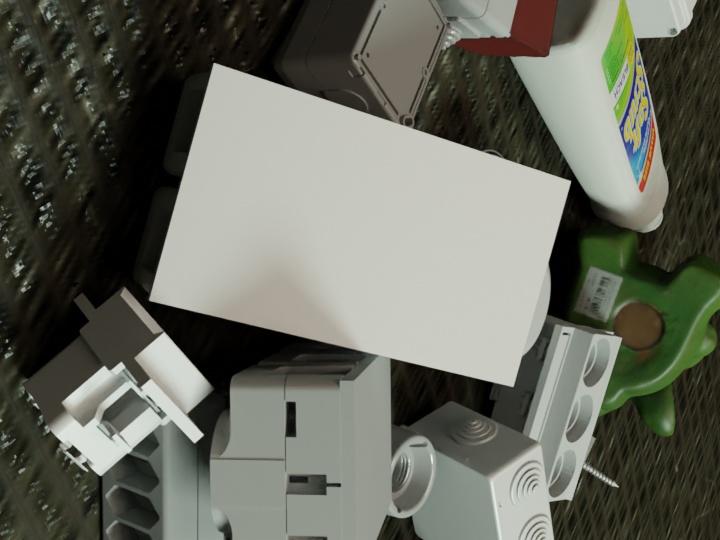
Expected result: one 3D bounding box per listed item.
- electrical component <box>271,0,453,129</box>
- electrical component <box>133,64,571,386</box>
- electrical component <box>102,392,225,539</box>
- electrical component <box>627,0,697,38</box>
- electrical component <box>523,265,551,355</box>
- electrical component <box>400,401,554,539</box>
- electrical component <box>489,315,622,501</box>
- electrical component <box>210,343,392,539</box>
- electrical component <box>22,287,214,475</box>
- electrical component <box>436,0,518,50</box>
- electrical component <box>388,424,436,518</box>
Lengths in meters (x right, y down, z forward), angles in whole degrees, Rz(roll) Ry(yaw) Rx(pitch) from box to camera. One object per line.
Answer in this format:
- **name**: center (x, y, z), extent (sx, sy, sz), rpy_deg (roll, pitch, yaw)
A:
- **electrical component**: center (0.002, -0.124, 0.573), extent (0.061, 0.061, 0.096), rpy_deg (50, 52, -44)
- **electrical component**: center (-0.004, -0.019, 0.522), extent (0.186, 0.060, 0.105), rpy_deg (15, 91, -22)
- **electrical component**: center (-0.081, 0.096, 0.523), extent (0.076, 0.047, 0.083), rpy_deg (-11, 107, -51)
- **electrical component**: center (0.192, -0.224, 0.766), extent (0.057, 0.078, 0.113), rpy_deg (-61, 138, -27)
- **electrical component**: center (0.088, 0.016, 0.711), extent (0.080, 0.051, 0.080), rpy_deg (-14, 109, -49)
- **electrical component**: center (0.075, 0.140, 0.685), extent (0.048, 0.100, 0.099), rpy_deg (-27, 119, -31)
- **electrical component**: center (0.131, 0.095, 0.761), extent (0.079, 0.063, 0.121), rpy_deg (9, 99, -51)
- **electrical component**: center (-0.023, 0.087, 0.524), extent (0.150, 0.062, 0.089), rpy_deg (-15, 104, -82)
- **electrical component**: center (-0.107, 0.049, 0.465), extent (0.064, 0.081, 0.042), rpy_deg (-40, 130, -10)
- **electrical component**: center (0.054, -0.176, 0.619), extent (0.061, 0.062, 0.096), rpy_deg (21, 81, -51)
- **electrical component**: center (0.013, 0.118, 0.643), extent (0.055, 0.047, 0.055), rpy_deg (-14, 108, -49)
